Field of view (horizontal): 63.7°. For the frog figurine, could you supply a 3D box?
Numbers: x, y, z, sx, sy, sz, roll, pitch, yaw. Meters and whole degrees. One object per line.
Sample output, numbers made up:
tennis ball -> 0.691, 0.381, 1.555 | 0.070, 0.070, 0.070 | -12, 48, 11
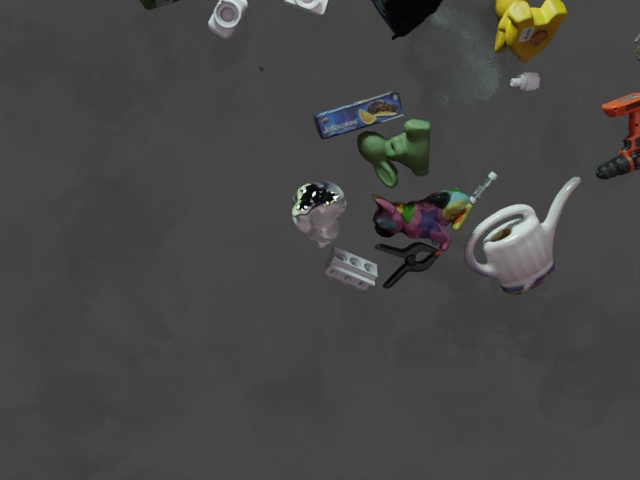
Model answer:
frog figurine -> 0.004, -0.063, 1.249 | 0.138, 0.125, 0.156 | -34, 143, -4

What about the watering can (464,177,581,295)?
watering can -> 0.537, 0.001, 1.309 | 0.347, 0.105, 0.221 | -29, 108, 2
